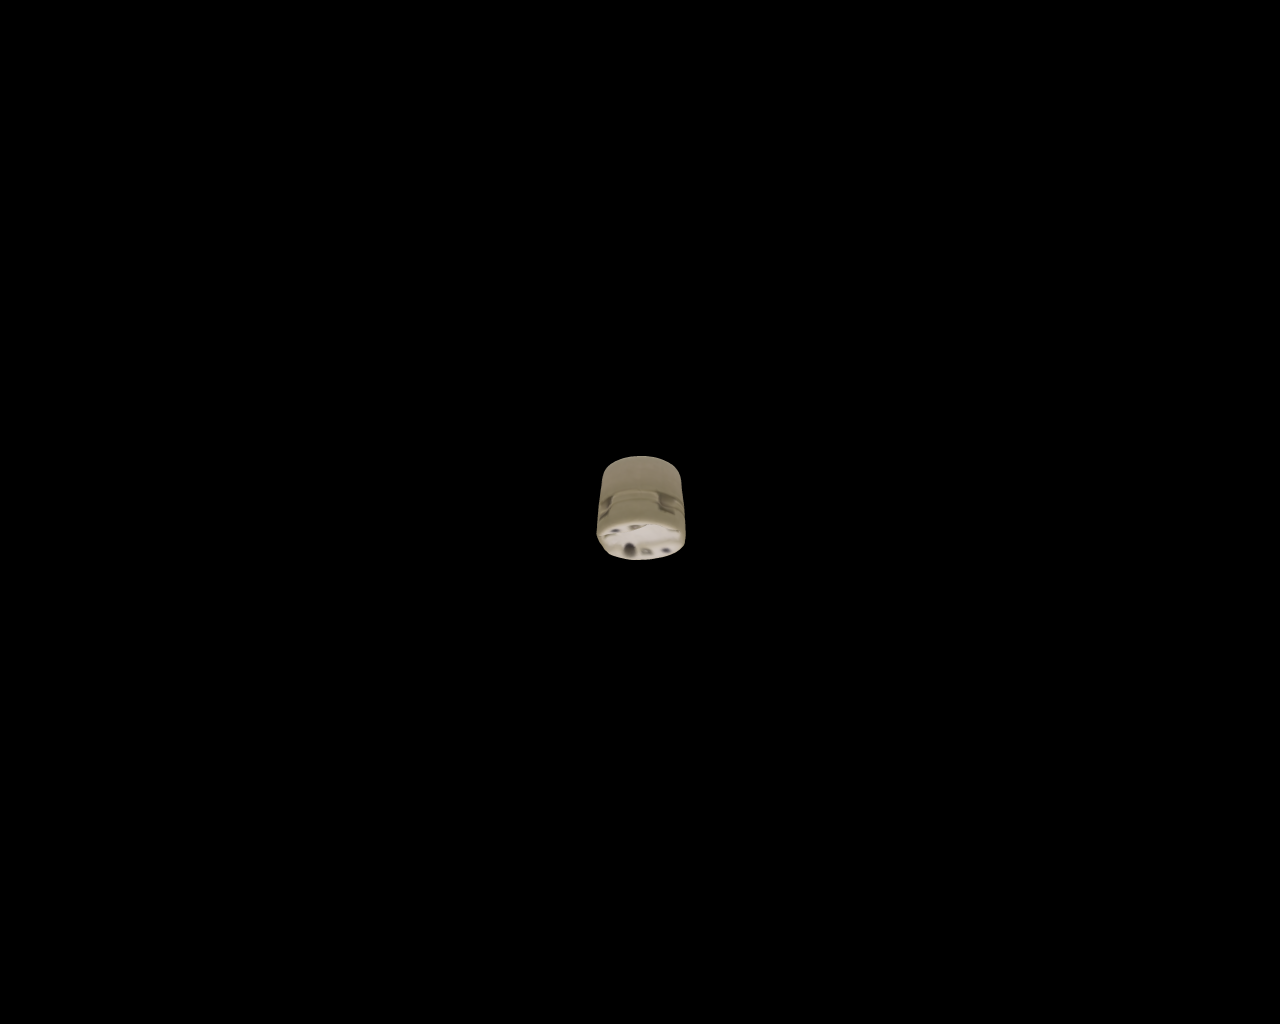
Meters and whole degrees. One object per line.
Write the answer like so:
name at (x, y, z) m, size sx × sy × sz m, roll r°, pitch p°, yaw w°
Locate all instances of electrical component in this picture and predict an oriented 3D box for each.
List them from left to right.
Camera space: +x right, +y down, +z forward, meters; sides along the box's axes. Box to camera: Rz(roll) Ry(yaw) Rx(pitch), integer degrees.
electrical component at (0.001, -0.003, 0.650) m, size 0.055 × 0.047 × 0.055 m, roll 0°, pitch -29°, yaw 0°
